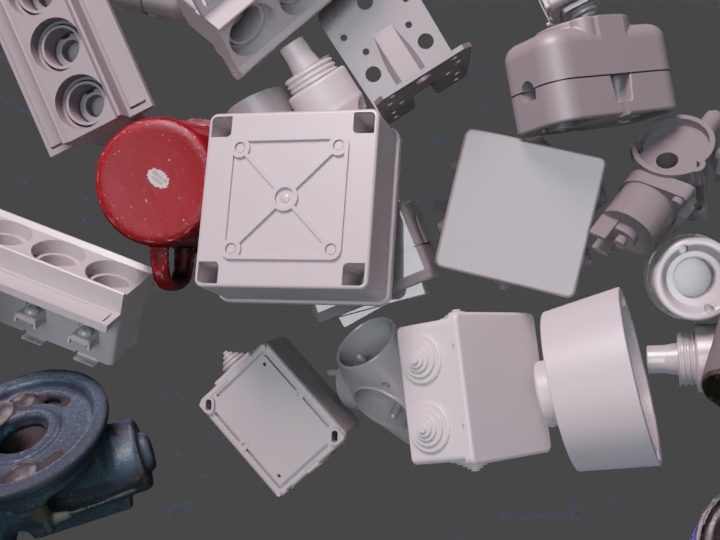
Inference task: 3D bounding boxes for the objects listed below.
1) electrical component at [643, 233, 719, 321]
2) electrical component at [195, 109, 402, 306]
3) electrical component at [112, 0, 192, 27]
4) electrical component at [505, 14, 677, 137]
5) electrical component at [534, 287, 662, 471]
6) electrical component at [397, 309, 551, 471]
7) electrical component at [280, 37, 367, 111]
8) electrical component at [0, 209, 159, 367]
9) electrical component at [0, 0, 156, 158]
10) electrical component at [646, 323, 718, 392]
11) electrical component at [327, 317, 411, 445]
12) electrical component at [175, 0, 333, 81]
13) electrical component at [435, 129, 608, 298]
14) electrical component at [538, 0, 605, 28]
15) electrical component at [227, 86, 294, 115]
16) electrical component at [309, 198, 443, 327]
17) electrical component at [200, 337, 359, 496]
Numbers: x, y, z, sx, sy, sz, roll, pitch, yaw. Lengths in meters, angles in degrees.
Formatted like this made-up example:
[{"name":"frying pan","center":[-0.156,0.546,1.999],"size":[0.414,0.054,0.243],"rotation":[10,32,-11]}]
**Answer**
[{"name":"electrical component","center":[0.205,0.005,0.663],"size":[0.055,0.047,0.055],"rotation":[0,92,11]},{"name":"electrical component","center":[-0.035,-0.036,0.641],"size":[0.109,0.056,0.108],"rotation":[1,79,17]},{"name":"electrical component","center":[-0.120,-0.214,0.712],"size":[0.059,0.054,0.095],"rotation":[17,95,10]},{"name":"electrical component","center":[0.138,-0.117,0.649],"size":[0.095,0.054,0.059],"rotation":[-10,89,-27]},{"name":"electrical component","center":[0.139,0.069,0.650],"size":[0.060,0.108,0.108],"rotation":[-14,89,17]},{"name":"electrical component","center":[0.070,0.073,0.662],"size":[0.048,0.100,0.099],"rotation":[-13,80,39]},{"name":"electrical component","center":[-0.028,-0.119,0.692],"size":[0.043,0.043,0.062],"rotation":[-31,99,10]},{"name":"electrical component","center":[-0.208,0.013,0.731],"size":[0.121,0.078,0.063],"rotation":[20,117,9]},{"name":"electrical component","center":[-0.192,-0.146,0.723],"size":[0.079,0.063,0.121],"rotation":[-25,87,10]},{"name":"electrical component","center":[0.210,0.055,0.666],"size":[0.062,0.048,0.048],"rotation":[-3,91,17]},{"name":"electrical component","center":[0.011,0.073,0.696],"size":[0.079,0.044,0.077],"rotation":[-6,131,45]},{"name":"electrical component","center":[-0.054,-0.190,0.678],"size":[0.121,0.078,0.063],"rotation":[-42,59,-9]},{"name":"electrical component","center":[0.102,-0.036,0.680],"size":[0.100,0.048,0.099],"rotation":[14,95,10]},{"name":"electrical component","center":[0.129,-0.197,0.662],"size":[0.061,0.062,0.096],"rotation":[-26,87,10]},{"name":"electrical component","center":[-0.051,-0.075,0.710],"size":[0.043,0.043,0.081],"rotation":[-25,88,10]},{"name":"electrical component","center":[0.000,0.000,0.693],"size":[0.096,0.062,0.061],"rotation":[-23,88,11]},{"name":"electrical component","center":[-0.055,0.089,0.707],"size":[0.062,0.061,0.096],"rotation":[-43,84,9]}]
